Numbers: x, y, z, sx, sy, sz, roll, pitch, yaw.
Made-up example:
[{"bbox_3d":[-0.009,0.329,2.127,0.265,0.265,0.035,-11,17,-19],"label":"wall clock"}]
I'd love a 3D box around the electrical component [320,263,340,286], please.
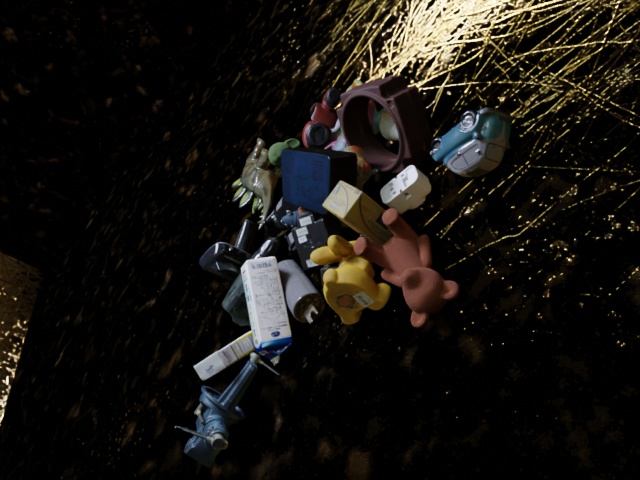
[{"bbox_3d":[0.034,0.080,1.181,0.063,0.021,0.094,-2,99,26],"label":"electrical component"}]

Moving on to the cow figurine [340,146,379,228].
[{"bbox_3d":[0.064,-0.120,1.230,0.127,0.085,0.194,35,126,45],"label":"cow figurine"}]

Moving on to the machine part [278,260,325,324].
[{"bbox_3d":[-0.053,0.115,1.244,0.079,0.079,0.243,-52,32,7],"label":"machine part"}]

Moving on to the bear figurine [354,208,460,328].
[{"bbox_3d":[0.158,0.053,0.983,0.120,0.132,0.196,-45,29,19],"label":"bear figurine"}]

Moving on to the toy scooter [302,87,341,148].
[{"bbox_3d":[-0.001,-0.319,1.458,0.183,0.075,0.135,-69,17,-4],"label":"toy scooter"}]

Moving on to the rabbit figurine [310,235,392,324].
[{"bbox_3d":[0.059,0.063,1.103,0.122,0.162,0.173,-44,15,40],"label":"rabbit figurine"}]

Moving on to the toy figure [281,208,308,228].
[{"bbox_3d":[-0.022,-0.068,1.319,0.154,0.064,0.058,-28,34,-19],"label":"toy figure"}]

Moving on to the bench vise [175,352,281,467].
[{"bbox_3d":[-0.202,0.353,1.162,0.240,0.129,0.223,-55,2,-10],"label":"bench vise"}]

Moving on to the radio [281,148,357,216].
[{"bbox_3d":[-0.007,-0.135,1.202,0.230,0.073,0.131,23,117,59],"label":"radio"}]

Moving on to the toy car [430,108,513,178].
[{"bbox_3d":[0.294,-0.173,1.028,0.161,0.109,0.103,-35,56,43],"label":"toy car"}]

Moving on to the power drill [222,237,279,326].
[{"bbox_3d":[-0.172,0.111,1.369,0.232,0.086,0.207,-54,23,11],"label":"power drill"}]

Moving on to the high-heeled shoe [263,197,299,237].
[{"bbox_3d":[-0.059,-0.100,1.415,0.249,0.145,0.086,-42,77,11],"label":"high-heeled shoe"}]

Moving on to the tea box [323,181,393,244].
[{"bbox_3d":[0.099,-0.041,1.097,0.068,0.169,0.098,-53,31,1],"label":"tea box"}]

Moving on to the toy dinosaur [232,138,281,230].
[{"bbox_3d":[-0.183,-0.180,1.648,0.198,0.105,0.472,-56,23,14],"label":"toy dinosaur"}]

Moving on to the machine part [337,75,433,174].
[{"bbox_3d":[0.139,-0.249,1.190,0.087,0.201,0.201,-30,21,-30],"label":"machine part"}]

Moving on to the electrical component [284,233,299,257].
[{"bbox_3d":[-0.031,-0.020,1.359,0.119,0.047,0.075,-45,35,20],"label":"electrical component"}]

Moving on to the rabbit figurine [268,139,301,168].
[{"bbox_3d":[-0.066,-0.215,1.458,0.121,0.170,0.159,-43,36,19],"label":"rabbit figurine"}]

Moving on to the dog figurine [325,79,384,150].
[{"bbox_3d":[0.086,-0.290,1.391,0.219,0.108,0.192,-52,34,12],"label":"dog figurine"}]

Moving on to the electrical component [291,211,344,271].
[{"bbox_3d":[-0.003,-0.004,1.240,0.115,0.058,0.134,-14,92,42],"label":"electrical component"}]

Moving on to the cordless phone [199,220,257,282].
[{"bbox_3d":[-0.240,0.018,1.496,0.089,0.146,0.184,4,71,42],"label":"cordless phone"}]
